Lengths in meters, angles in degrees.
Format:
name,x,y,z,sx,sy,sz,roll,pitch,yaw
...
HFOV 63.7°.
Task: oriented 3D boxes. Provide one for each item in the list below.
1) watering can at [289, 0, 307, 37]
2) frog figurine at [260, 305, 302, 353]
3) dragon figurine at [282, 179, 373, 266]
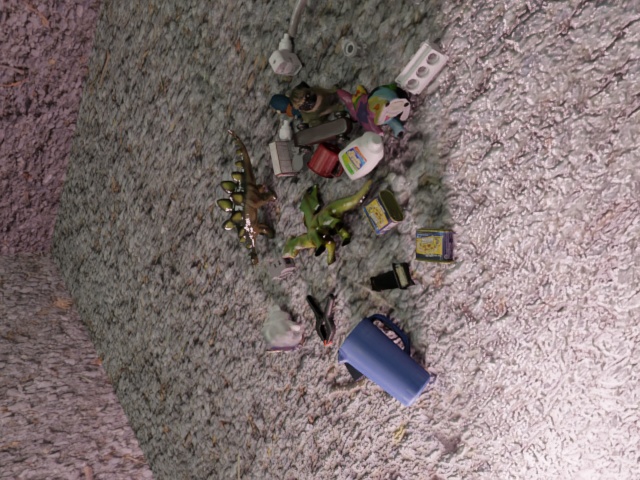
name,x,y,z,sx,sy,sz,roll,pitch,yaw
watering can,-0.041,-0.811,1.555,0.223,0.104,0.349,-11,85,45
frog figurine,-0.134,0.300,1.761,0.137,0.122,0.161,-9,78,13
dragon figurine,0.005,-0.080,1.599,0.404,0.122,0.247,-56,49,23
